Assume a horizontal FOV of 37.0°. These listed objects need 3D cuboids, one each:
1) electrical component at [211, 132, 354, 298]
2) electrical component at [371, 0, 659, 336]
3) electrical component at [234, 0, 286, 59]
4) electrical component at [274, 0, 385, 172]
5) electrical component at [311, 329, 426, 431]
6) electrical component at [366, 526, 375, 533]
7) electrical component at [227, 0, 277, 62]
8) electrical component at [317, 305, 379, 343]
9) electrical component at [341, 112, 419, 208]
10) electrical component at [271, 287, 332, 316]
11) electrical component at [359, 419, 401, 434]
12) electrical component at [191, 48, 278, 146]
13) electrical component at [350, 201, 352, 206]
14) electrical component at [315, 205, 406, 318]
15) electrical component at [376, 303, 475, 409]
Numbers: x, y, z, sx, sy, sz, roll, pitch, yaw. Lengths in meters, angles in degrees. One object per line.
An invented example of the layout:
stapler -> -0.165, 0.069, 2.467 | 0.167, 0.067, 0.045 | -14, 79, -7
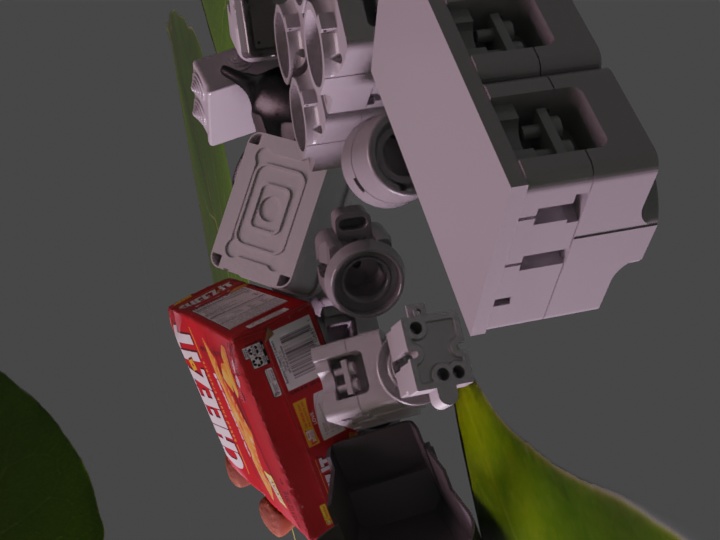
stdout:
electrical component -> -0.057, -0.042, 0.836 | 0.057, 0.078, 0.113 | 21, -93, -64
electrical component -> 0.056, -0.064, 0.425 | 0.089, 0.062, 0.150 | 96, 160, -53
electrical component -> -0.075, -0.232, 0.919 | 0.061, 0.062, 0.096 | -145, 46, -74
electrical component -> -0.011, -0.146, 0.686 | 0.186, 0.060, 0.105 | 117, 141, -71
electrical component -> 0.010, 0.075, 0.727 | 0.089, 0.056, 0.050 | 42, -148, -71
electrical component -> 0.022, 0.197, 0.818 | 0.073, 0.052, 0.138 | -60, -1, -4
electrical component -> -0.097, -0.250, 1.026 | 0.059, 0.054, 0.095 | -116, 20, -55
electrical component -> -0.019, 0.058, 0.898 | 0.078, 0.057, 0.058 | 107, 151, -66
electrical component -> 0.022, -0.065, 0.614 | 0.047, 0.055, 0.055 | 174, 86, -75
electrical component -> -0.045, 0.005, 0.944 | 0.061, 0.061, 0.096 | 63, -178, 29
electrical component -> 0.010, 0.129, 0.847 | 0.045, 0.045, 0.055 | -112, 17, -47
electrical component -> -0.123, -0.184, 1.104 | 0.048, 0.100, 0.099 | 60, 161, 24
electrical component -> -0.036, -0.037, 0.885 | 0.048, 0.062, 0.048 | 170, 90, -81
electrical component -> 0.000, 0.000, 0.762 | 0.057, 0.058, 0.078 | -120, 23, -66
electrical component -> 0.038, 0.055, 0.655 | 0.055, 0.048, 0.066 | 132, 128, -66
